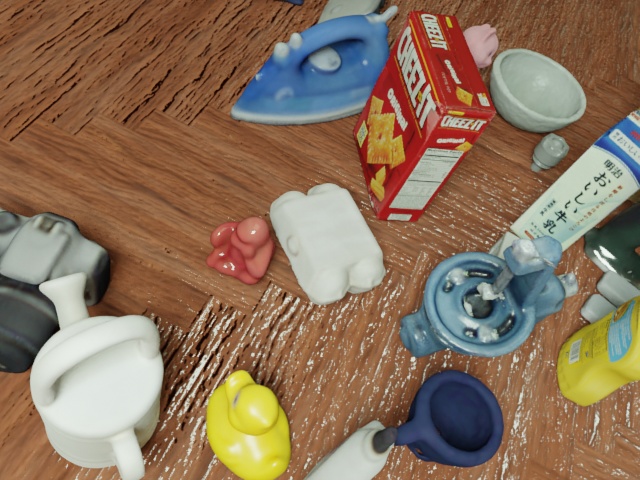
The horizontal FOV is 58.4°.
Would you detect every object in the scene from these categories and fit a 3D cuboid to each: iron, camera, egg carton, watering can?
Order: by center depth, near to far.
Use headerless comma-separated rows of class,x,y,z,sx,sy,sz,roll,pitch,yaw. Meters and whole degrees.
watering can,-0.184,0.108,0.467,0.172,0.194,0.101,40,54,9
camera,-0.287,0.042,0.532,0.143,0.100,0.137,19,54,-7
egg carton,0.006,0.002,0.679,0.107,0.069,0.150,-16,64,-27
iron,-0.001,-0.250,0.798,0.259,0.141,0.118,-25,68,-30

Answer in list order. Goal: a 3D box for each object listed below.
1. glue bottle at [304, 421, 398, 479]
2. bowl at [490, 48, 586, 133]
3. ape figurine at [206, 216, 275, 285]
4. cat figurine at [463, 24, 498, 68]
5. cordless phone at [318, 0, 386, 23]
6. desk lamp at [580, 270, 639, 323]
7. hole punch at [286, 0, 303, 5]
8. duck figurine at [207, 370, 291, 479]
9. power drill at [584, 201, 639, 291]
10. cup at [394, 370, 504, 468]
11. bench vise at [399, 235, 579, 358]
glue bottle,0.033,0.191,0.501,0.037,0.173,0.078,43,55,12
bowl,0.346,-0.234,0.950,0.168,0.074,0.167,9,56,-13
ape figurine,-0.081,0.005,0.634,0.076,0.092,0.077,-16,64,-27
cat figurine,0.237,-0.299,0.927,0.128,0.117,0.067,-31,72,-32
cordless phone,0.070,-0.409,0.900,0.094,0.185,0.147,21,54,-5
desk lamp,0.476,0.088,0.696,0.203,0.213,0.118,41,55,10
hole punch,-0.063,-0.461,0.946,0.101,0.091,0.108,3,57,-17
duck figurine,-0.061,0.170,0.536,0.078,0.086,0.104,-21,67,-29
power drill,0.469,-0.019,0.767,0.076,0.208,0.229,-32,73,-33
cup,0.112,0.192,0.575,0.118,0.095,0.091,-10,62,-24
bench vise,0.206,0.045,0.628,0.208,0.219,0.121,-27,69,-31
